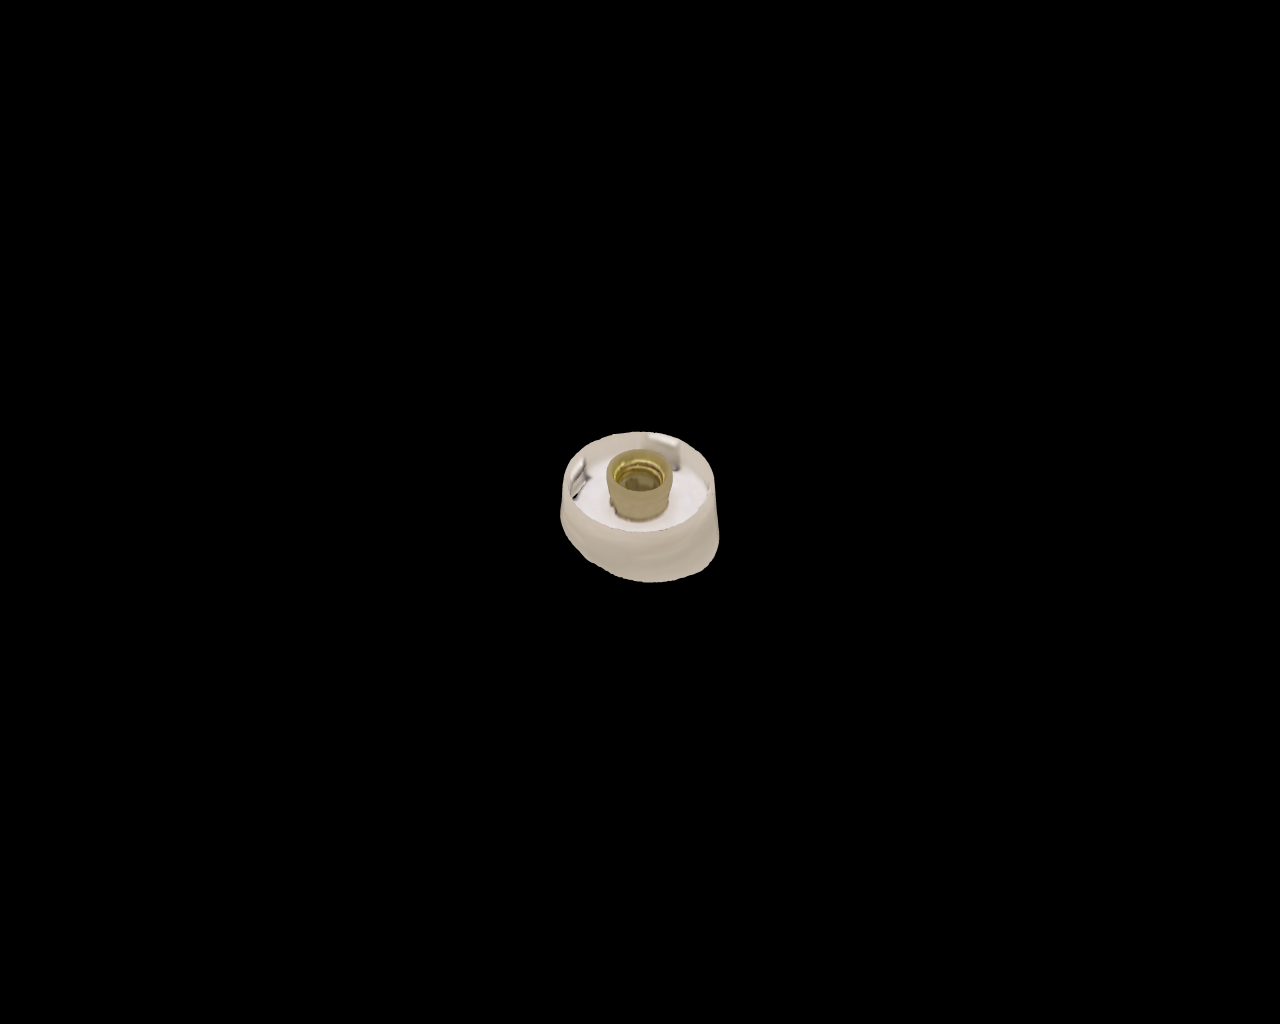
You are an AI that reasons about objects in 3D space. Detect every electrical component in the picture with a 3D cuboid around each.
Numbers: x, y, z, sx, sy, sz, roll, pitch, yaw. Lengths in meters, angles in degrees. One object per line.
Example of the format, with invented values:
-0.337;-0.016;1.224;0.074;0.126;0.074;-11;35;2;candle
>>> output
0.001;-0.003;0.650;0.099;0.064;0.099;0;44;0;electrical component
